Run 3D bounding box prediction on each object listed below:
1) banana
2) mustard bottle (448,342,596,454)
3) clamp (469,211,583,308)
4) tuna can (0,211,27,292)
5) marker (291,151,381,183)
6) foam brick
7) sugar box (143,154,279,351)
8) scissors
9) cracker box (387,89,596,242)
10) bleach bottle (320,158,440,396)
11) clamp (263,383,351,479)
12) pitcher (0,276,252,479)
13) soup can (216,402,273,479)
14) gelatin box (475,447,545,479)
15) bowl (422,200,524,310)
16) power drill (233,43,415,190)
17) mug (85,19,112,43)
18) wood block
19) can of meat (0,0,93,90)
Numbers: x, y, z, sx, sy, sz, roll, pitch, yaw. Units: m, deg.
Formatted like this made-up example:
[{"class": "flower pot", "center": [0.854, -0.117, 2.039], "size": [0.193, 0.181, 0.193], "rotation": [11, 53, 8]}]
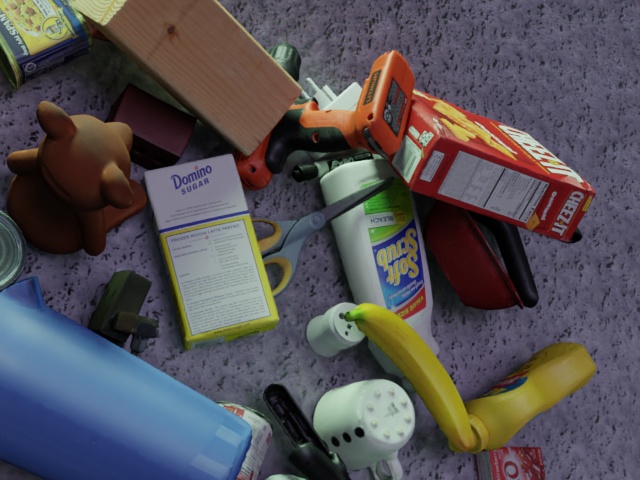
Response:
[{"class": "banana", "center": [0.090, 0.127, 1.064], "size": [0.197, 0.037, 0.069], "rotation": [47, 38, -15]}, {"class": "mustard bottle", "center": [0.205, 0.175, 1.142], "size": [0.191, 0.096, 0.058], "rotation": [-27, 86, -36]}, {"class": "clamp", "center": [0.216, -0.028, 1.264], "size": [0.210, 0.036, 0.164], "rotation": [44, 45, -7]}, {"class": "tuna can", "center": [-0.304, 0.013, 0.942], "size": [0.086, 0.034, 0.086], "rotation": [12, 65, -27]}, {"class": "marker", "center": [0.019, -0.083, 1.184], "size": [0.120, 0.020, 0.020], "rotation": [-15, 79, -35]}, {"class": "foam brick", "center": [-0.172, -0.108, 1.060], "size": [0.078, 0.053, 0.051], "rotation": [26, 59, -19]}, {"class": "sugar box", "center": [-0.108, 0.011, 1.041], "size": [0.093, 0.048, 0.176], "rotation": [-12, 74, -14]}, {"class": "scissors", "center": [-0.007, 0.001, 1.096], "size": [0.201, 0.016, 0.096], "rotation": [-13, 88, -12]}, {"class": "cracker box", "center": [0.164, -0.089, 1.139], "size": [0.213, 0.072, 0.164], "rotation": [16, 23, -28]}, {"class": "bleach bottle", "center": [0.079, 0.040, 1.144], "size": [0.102, 0.068, 0.251], "rotation": [-9, 78, -34]}, {"class": "clamp", "center": [0.006, 0.219, 0.995], "size": [0.039, 0.120, 0.171], "rotation": [-34, 109, 6]}, {"class": "pitcher", "center": [-0.188, 0.155, 0.870], "size": [0.243, 0.149, 0.145], "rotation": [28, 51, -3]}, {"class": "soup can", "center": [-0.088, 0.207, 0.970], "size": [0.068, 0.069, 0.102], "rotation": [30, 58, -18]}, {"class": "gelatin box", "center": [0.209, 0.268, 1.146], "size": [0.073, 0.030, 0.089], "rotation": [6, 67, -29]}, {"class": "bowl", "center": [0.159, 0.020, 1.172], "size": [0.055, 0.162, 0.162], "rotation": [-31, 88, 5]}, {"class": "power drill", "center": [0.002, -0.141, 1.102], "size": [0.057, 0.188, 0.184], "rotation": [43, 50, -44]}, {"class": "mug", "center": [-0.189, -0.249, 1.075], "size": [0.081, 0.093, 0.117], "rotation": [8, 109, -33]}, {"class": "wood block", "center": [-0.124, -0.185, 1.033], "size": [0.091, 0.090, 0.205], "rotation": [-50, 130, -3]}, {"class": "can of meat", "center": [-0.278, -0.208, 1.021], "size": [0.083, 0.057, 0.102], "rotation": [-30, 87, -19]}]
